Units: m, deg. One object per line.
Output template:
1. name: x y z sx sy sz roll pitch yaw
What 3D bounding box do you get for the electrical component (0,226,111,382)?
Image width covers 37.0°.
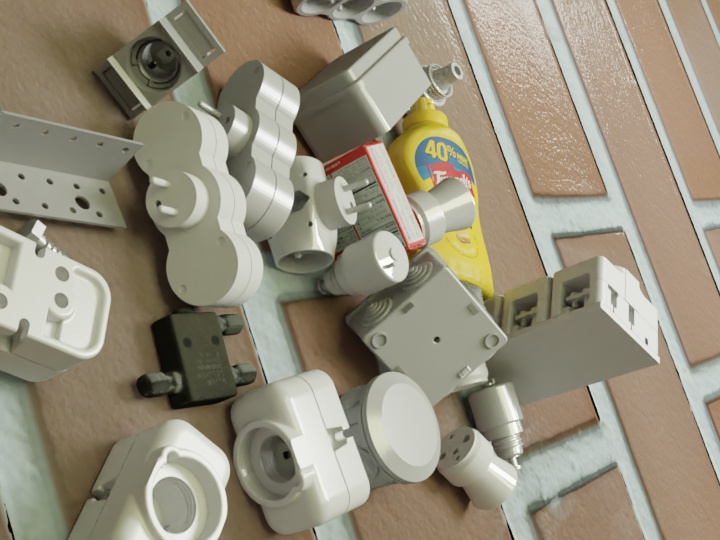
1. electrical component: -0.190 0.019 0.569 0.095 0.059 0.053 30 49 -38

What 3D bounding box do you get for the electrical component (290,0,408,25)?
1. electrical component: -0.017 -0.266 0.954 0.138 0.052 0.073 -9 77 -53

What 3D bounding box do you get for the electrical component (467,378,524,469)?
1. electrical component: 0.118 0.130 0.904 0.040 0.040 0.078 -3 72 -52

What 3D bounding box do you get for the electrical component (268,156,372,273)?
1. electrical component: -0.028 -0.045 0.791 0.043 0.079 0.077 36 42 -59

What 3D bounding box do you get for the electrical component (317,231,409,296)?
1. electrical component: 0.000 0.000 0.800 0.040 0.078 0.040 28 50 -40

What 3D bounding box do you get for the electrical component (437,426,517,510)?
1. electrical component: 0.091 0.156 0.852 0.055 0.045 0.045 46 40 -24

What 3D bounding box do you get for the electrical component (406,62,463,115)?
1. electrical component: 0.066 -0.170 0.993 0.048 0.062 0.048 28 50 -39

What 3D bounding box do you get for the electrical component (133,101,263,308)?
1. electrical component: -0.112 -0.044 0.691 0.074 0.052 0.138 12 59 -69

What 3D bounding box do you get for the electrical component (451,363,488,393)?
1. electrical component: 0.078 0.070 0.885 0.045 0.045 0.055 0 70 -51

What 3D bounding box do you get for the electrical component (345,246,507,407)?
1. electrical component: 0.052 0.045 0.822 0.099 0.100 0.048 48 2 -22

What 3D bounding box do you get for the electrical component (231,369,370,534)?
1. electrical component: -0.042 0.119 0.700 0.059 0.054 0.095 -12 79 -53

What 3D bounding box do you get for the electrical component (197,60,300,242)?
1. electrical component: -0.088 -0.094 0.767 0.074 0.052 0.138 30 48 -38

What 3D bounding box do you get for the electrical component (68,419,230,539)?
1. electrical component: -0.114 0.134 0.597 0.054 0.059 0.095 45 41 -25

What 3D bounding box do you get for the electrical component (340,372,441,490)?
1. electrical component: 0.017 0.118 0.776 0.080 0.051 0.080 28 50 -39

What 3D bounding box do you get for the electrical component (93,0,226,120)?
1. electrical component: -0.133 -0.144 0.727 0.042 0.081 0.063 54 15 -15

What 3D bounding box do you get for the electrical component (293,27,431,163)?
1. electrical component: -0.001 -0.145 0.883 0.057 0.078 0.113 57 37 -15

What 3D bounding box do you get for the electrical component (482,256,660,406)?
1. electrical component: 0.165 0.053 0.914 0.089 0.150 0.061 39 44 -31

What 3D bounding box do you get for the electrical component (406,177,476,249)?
1. electrical component: 0.057 -0.044 0.853 0.055 0.045 0.045 -24 89 -31
